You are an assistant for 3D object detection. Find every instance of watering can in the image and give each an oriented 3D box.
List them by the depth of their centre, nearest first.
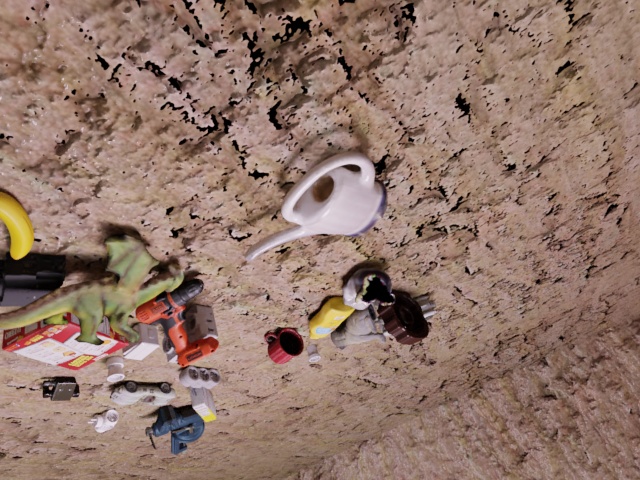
[{"bbox_3d":[0.003,-0.055,1.098,0.223,0.106,0.342,14,132,-41],"label":"watering can"}]

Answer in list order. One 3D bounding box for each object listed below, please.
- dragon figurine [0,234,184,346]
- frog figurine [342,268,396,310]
[{"bbox_3d":[-0.445,0.088,1.043,0.408,0.123,0.241,15,106,-54],"label":"dragon figurine"},{"bbox_3d":[0.126,0.137,1.463,0.138,0.122,0.159,-17,-177,-19],"label":"frog figurine"}]
